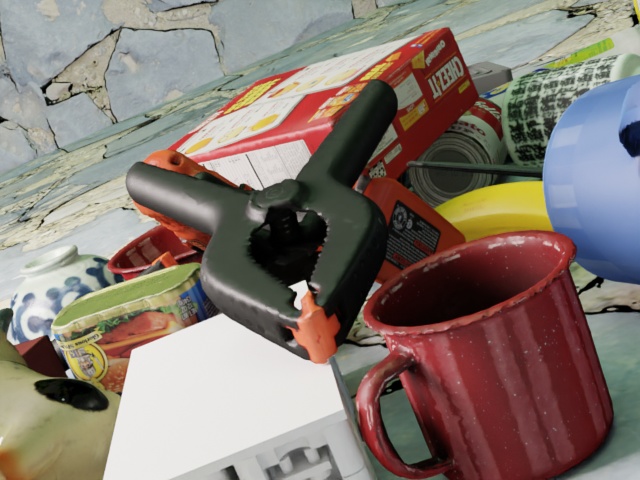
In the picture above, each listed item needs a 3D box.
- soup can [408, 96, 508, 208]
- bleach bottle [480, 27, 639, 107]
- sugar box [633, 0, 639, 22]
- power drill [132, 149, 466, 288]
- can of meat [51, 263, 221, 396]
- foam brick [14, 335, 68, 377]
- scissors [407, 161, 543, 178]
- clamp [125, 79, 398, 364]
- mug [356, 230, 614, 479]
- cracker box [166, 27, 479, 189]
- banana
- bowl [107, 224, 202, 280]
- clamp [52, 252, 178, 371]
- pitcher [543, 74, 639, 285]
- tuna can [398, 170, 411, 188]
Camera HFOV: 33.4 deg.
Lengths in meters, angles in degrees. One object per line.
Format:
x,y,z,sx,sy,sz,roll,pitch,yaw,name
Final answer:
0.114,-0.070,0.859,0.069,0.068,0.102,-15,17,24,soup can
0.166,-0.107,0.929,0.251,0.068,0.102,-20,13,17,bleach bottle
0.354,-0.195,0.909,0.048,0.093,0.177,-31,18,-28,sugar box
-0.005,0.001,0.687,0.188,0.057,0.184,7,-15,40,power drill
-0.101,0.068,0.645,0.102,0.084,0.057,-18,15,15,can of meat
-0.220,0.107,0.740,0.078,0.053,0.051,-17,16,23,foam brick
0.159,-0.034,0.620,0.201,0.016,0.096,-2,18,-28,scissors
-0.028,-0.009,0.550,0.164,0.036,0.210,-16,34,7,clamp
0.066,0.057,0.450,0.117,0.081,0.093,-30,17,-29,mug
-0.009,-0.081,0.824,0.214,0.072,0.164,-8,26,44,cracker box
0.132,-0.010,0.693,0.198,0.037,0.069,-7,40,49,banana
-0.092,0.012,0.885,0.162,0.055,0.162,-21,15,5,bowl
-0.157,0.057,0.803,0.172,0.039,0.120,-32,13,23,clamp
0.206,-0.035,0.469,0.144,0.149,0.243,-35,15,-24,pitcher
0.046,-0.074,0.933,0.086,0.086,0.033,-7,22,44,tuna can
